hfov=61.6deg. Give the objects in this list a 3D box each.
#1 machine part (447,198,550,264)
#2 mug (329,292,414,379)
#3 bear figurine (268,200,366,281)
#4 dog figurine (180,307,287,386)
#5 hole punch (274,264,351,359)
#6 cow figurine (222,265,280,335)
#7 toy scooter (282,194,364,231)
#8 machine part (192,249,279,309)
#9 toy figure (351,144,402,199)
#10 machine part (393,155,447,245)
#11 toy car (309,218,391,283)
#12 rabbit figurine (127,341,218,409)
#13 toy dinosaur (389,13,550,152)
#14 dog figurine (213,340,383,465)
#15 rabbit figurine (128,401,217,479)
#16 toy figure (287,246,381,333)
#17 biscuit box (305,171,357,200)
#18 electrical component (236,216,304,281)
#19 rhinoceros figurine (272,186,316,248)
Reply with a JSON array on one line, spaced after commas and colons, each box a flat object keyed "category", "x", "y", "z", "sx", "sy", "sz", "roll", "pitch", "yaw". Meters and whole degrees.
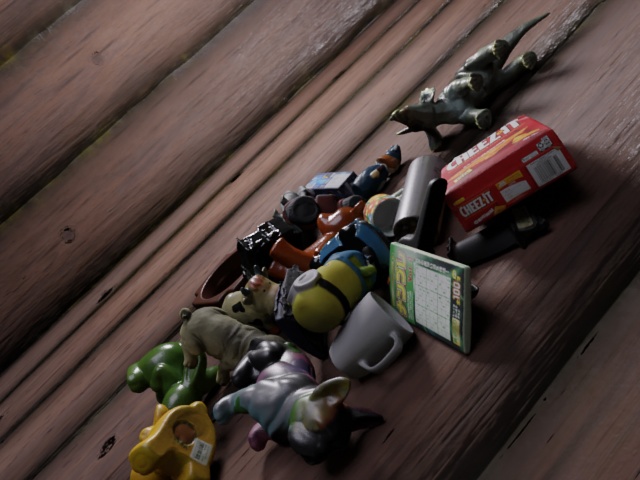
[{"category": "machine part", "x": 0.245, "y": -0.007, "z": 0.755, "sx": 0.139, "sy": 0.039, "sz": 0.084, "roll": -31, "pitch": 32, "yaw": 20}, {"category": "mug", "x": 0.068, "y": 0.142, "z": 0.729, "sx": 0.107, "sy": 0.080, "sz": 0.110, "roll": -49, "pitch": 31, "yaw": 10}, {"category": "bear figurine", "x": 0.002, "y": -0.001, "z": 1.037, "sx": 0.196, "sy": 0.132, "sz": 0.120, "roll": -61, "pitch": -7, "yaw": -25}, {"category": "dog figurine", "x": -0.148, "y": 0.168, "z": 0.921, "sx": 0.190, "sy": 0.172, "sz": 0.121, "roll": -25, "pitch": 36, "yaw": 52}, {"category": "hole punch", "x": -0.019, "y": 0.115, "z": 0.857, "sx": 0.142, "sy": 0.116, "sz": 0.092, "roll": -83, "pitch": 16, "yaw": -59}, {"category": "cow figurine", "x": -0.120, "y": 0.119, "z": 1.015, "sx": 0.195, "sy": 0.127, "sz": 0.085, "roll": -20, "pitch": 33, "yaw": 49}, {"category": "toy scooter", "x": -0.001, "y": -0.057, "z": 1.170, "sx": 0.184, "sy": 0.075, "sz": 0.135, "roll": -7, "pitch": -6, "yaw": -17}, {"category": "machine part", "x": -0.177, "y": 0.095, "z": 1.215, "sx": 0.201, "sy": 0.087, "sz": 0.201, "roll": -12, "pitch": 34, "yaw": 51}, {"category": "toy figure", "x": 0.134, "y": -0.153, "z": 1.199, "sx": 0.154, "sy": 0.057, "sz": 0.064, "roll": -44, "pitch": 26, "yaw": -19}, {"category": "machine part", "x": 0.176, "y": -0.067, "z": 0.918, "sx": 0.079, "sy": 0.079, "sz": 0.243, "roll": -24, "pitch": 31, "yaw": 39}, {"category": "toy car", "x": 0.064, "y": 0.031, "z": 0.925, "sx": 0.161, "sy": 0.109, "sz": 0.103, "roll": -41, "pitch": -5, "yaw": 34}, {"category": "rabbit figurine", "x": -0.261, "y": 0.279, "z": 1.014, "sx": 0.159, "sy": 0.121, "sz": 0.170, "roll": -37, "pitch": 39, "yaw": -3}, {"category": "toy dinosaur", "x": 0.323, "y": -0.330, "z": 1.148, "sx": 0.405, "sy": 0.131, "sz": 0.192, "roll": -43, "pitch": 21, "yaw": -20}, {"category": "dog figurine", "x": -0.019, "y": 0.205, "z": 0.714, "sx": 0.219, "sy": 0.108, "sz": 0.191, "roll": -19, "pitch": 27, "yaw": 36}, {"category": "rabbit figurine", "x": -0.246, "y": 0.334, "z": 0.843, "sx": 0.173, "sy": 0.122, "sz": 0.162, "roll": -53, "pitch": 22, "yaw": 27}, {"category": "toy figure", "x": 0.029, "y": 0.068, "z": 0.786, "sx": 0.180, "sy": 0.089, "sz": 0.082, "roll": -24, "pitch": -41, "yaw": -48}, {"category": "biscuit box", "x": 0.033, "y": -0.123, "z": 1.303, "sx": 0.059, "sy": 0.062, "sz": 0.203, "roll": -48, "pitch": 22, "yaw": -14}, {"category": "electrical component", "x": -0.095, "y": 0.021, "z": 1.081, "sx": 0.134, "sy": 0.114, "sz": 0.058, "roll": -29, "pitch": 49, "yaw": -24}, {"category": "rhinoceros figurine", "x": -0.051, "y": -0.060, "z": 1.271, "sx": 0.190, "sy": 0.112, "sz": 0.073, "roll": -92, "pitch": 22, "yaw": -47}]
